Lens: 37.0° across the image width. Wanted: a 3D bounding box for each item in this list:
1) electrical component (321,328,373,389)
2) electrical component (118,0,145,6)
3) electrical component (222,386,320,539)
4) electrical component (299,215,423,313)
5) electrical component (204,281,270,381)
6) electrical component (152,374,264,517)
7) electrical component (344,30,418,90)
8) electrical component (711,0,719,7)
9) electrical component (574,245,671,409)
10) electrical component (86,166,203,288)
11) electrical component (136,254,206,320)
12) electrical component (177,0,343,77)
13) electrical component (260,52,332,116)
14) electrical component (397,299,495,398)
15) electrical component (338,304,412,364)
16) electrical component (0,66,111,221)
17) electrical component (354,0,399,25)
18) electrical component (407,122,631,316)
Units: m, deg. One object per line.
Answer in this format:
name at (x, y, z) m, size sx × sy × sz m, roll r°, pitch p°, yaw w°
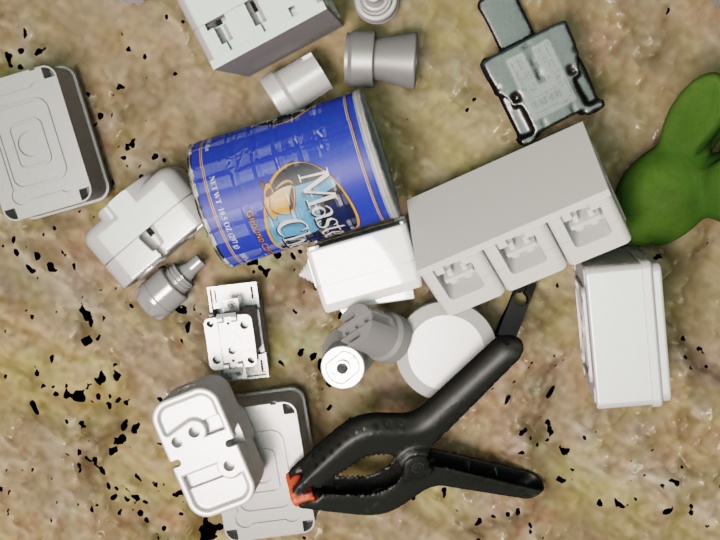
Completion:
electrical component at (-0.012, 0.072, 0.869) m, size 0.044 × 0.065 × 0.044 m, roll 0°, pitch 98°, yaw 4°
electrical component at (-0.190, -0.265, 0.816) m, size 0.056 × 0.108 × 0.108 m, roll -30°, pitch 94°, yaw 5°
electrical component at (-0.078, 0.158, 0.889) m, size 0.078 × 0.057 × 0.113 m, roll -8°, pitch 97°, yaw 5°
electrical component at (0.000, 0.000, 0.861) m, size 0.096 × 0.061 × 0.061 m, roll -16°, pitch 96°, yaw 6°
electrical component at (-0.100, 0.053, 0.874) m, size 0.042 × 0.064 × 0.081 m, roll -7°, pitch 98°, yaw 3°
electrical component at (-0.114, 0.132, 0.828) m, size 0.054 × 0.059 × 0.095 m, roll -22°, pitch 95°, yaw 7°
electrical component at (0.017, -0.165, 0.847) m, size 0.055 × 0.045 × 0.045 m, roll 3°, pitch 98°, yaw 4°
electrical component at (0.285, -0.259, 0.814) m, size 0.100 × 0.048 × 0.099 m, roll -40°, pitch 93°, yaw 8°
electrical component at (0.200, 0.042, 0.830) m, size 0.056 × 0.108 × 0.108 m, roll -6°, pitch 97°, yaw 7°
electrical component at (-0.171, -0.038, 0.871) m, size 0.095 × 0.053 × 0.059 m, roll -39°, pitch 94°, yaw 8°
electrical component at (-0.154, 0.011, 0.887) m, size 0.061 × 0.035 × 0.035 m, roll -41°, pitch 93°, yaw 5°
electrical component at (-0.071, -0.193, 0.795) m, size 0.089 × 0.150 × 0.061 m, roll -27°, pitch 96°, yaw 7°
electrical component at (-0.050, -0.147, 0.857) m, size 0.046 × 0.040 × 0.040 m, roll -32°, pitch 94°, yaw 2°
electrical component at (0.070, 0.062, 0.870) m, size 0.080 × 0.051 × 0.080 m, roll 1°, pitch 98°, yaw 4°
electrical component at (0.011, 0.048, 0.833) m, size 0.040 × 0.046 × 0.040 m, roll -18°, pitch 62°, yaw 37°
electrical component at (-0.256, -0.102, 0.867) m, size 0.078 × 0.057 × 0.113 m, roll -15°, pitch 96°, yaw 6°
electrical component at (0.012, -0.210, 0.832) m, size 0.035 × 0.061 × 0.035 m, roll 1°, pitch 98°, yaw 4°
electrical component at (0.119, -0.036, 0.819) m, size 0.150 × 0.089 × 0.061 m, roll -24°, pitch 128°, yaw 16°
